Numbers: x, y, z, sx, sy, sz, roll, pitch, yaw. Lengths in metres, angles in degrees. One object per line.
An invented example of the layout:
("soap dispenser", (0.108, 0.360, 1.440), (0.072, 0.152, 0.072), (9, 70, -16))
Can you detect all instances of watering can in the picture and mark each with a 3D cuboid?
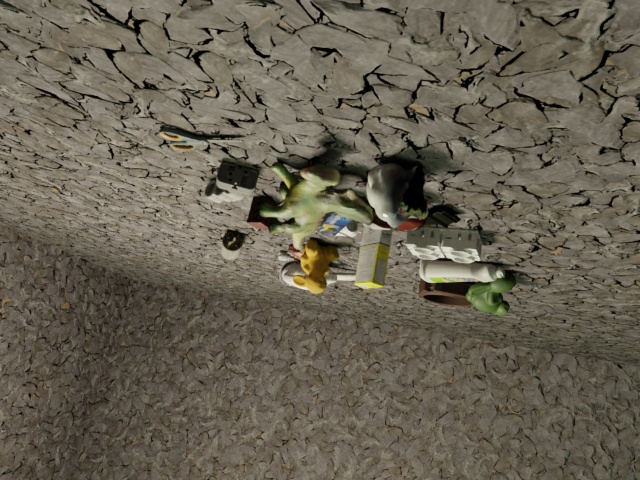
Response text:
("watering can", (-0.009, 0.142, 2.028), (0.348, 0.104, 0.224), (2, -178, -39))

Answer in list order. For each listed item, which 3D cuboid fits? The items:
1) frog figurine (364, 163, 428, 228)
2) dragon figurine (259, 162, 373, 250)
("frog figurine", (0.136, -0.094, 1.076), (0.159, 0.124, 0.135), (6, 132, 49))
("dragon figurine", (0.004, -0.060, 1.191), (0.243, 0.124, 0.402), (11, 156, 19))
